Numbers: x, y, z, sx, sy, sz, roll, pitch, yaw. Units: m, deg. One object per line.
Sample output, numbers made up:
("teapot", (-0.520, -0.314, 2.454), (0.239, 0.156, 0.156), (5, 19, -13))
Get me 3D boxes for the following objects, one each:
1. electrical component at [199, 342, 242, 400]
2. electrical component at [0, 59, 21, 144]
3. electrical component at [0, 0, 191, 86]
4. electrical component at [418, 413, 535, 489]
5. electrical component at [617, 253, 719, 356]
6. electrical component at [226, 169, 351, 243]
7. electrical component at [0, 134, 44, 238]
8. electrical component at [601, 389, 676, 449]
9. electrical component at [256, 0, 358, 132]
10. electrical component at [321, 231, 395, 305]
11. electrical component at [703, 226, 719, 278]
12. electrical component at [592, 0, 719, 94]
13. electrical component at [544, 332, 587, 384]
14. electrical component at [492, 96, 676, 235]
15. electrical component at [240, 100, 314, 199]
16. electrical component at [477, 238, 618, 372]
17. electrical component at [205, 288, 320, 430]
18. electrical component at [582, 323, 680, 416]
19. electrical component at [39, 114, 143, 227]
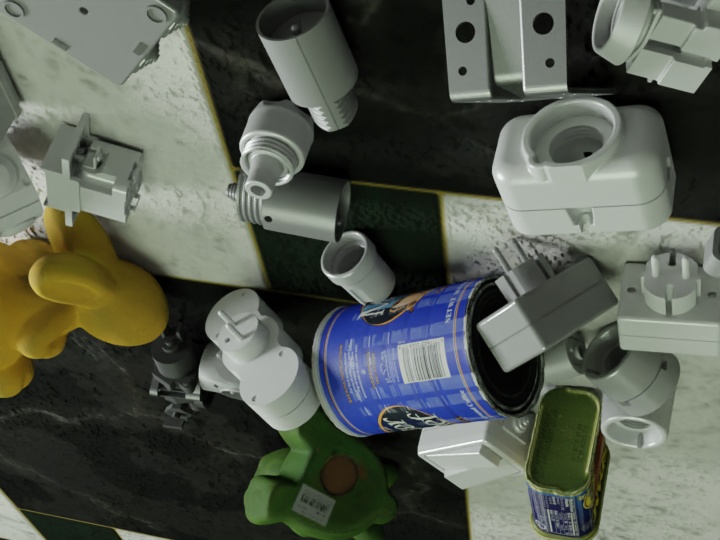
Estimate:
("electrical component", (-0.101, 0.084, 0.928), (0.077, 0.044, 0.079), (7, 163, 14))
("electrical component", (-0.295, -0.130, 0.701), (0.109, 0.056, 0.108), (9, 146, 12))
("electrical component", (-0.146, -0.159, 0.601), (0.100, 0.048, 0.100), (32, 144, -21))
("electrical component", (0.105, 0.145, 0.920), (0.096, 0.061, 0.062), (-21, 131, 43))
("electrical component", (0.203, 0.015, 0.702), (0.066, 0.047, 0.076), (3, 144, 20))
("electrical component", (-0.051, -0.047, 0.727), (0.081, 0.043, 0.043), (11, 146, 9))
("electrical component", (-0.265, -0.059, 0.766), (0.080, 0.051, 0.080), (49, 156, 31))
("electrical component", (0.214, 0.106, 0.829), (0.055, 0.047, 0.055), (12, 146, 8))
("electrical component", (-0.024, -0.115, 0.617), (0.043, 0.043, 0.081), (0, 143, 23))
("electrical component", (0.000, 0.000, 0.778), (0.040, 0.040, 0.046), (-7, 145, 31))
("electrical component", (0.250, -0.014, 0.632), (0.078, 0.058, 0.057), (14, 149, 5))
("electrical component", (0.149, -0.121, 0.532), (0.055, 0.048, 0.066), (13, 147, -7))
("electrical component", (0.139, 0.069, 0.815), (0.065, 0.044, 0.044), (-20, 132, 35))
("electrical component", (0.128, -0.060, 0.621), (0.095, 0.053, 0.059), (-2, 142, 26))
("electrical component", (-0.055, -0.073, 0.674), (0.043, 0.062, 0.043), (11, 146, 8))
("electrical component", (0.116, 0.014, 0.723), (0.075, 0.083, 0.047), (59, 142, 7))
("electrical component", (-0.084, 0.057, 0.829), (0.052, 0.138, 0.073), (-39, 129, 0))
("electrical component", (0.195, 0.071, 0.781), (0.047, 0.055, 0.055), (37, 142, -22))
("electrical component", (-0.188, -0.066, 0.762), (0.064, 0.042, 0.081), (15, 147, -3))
